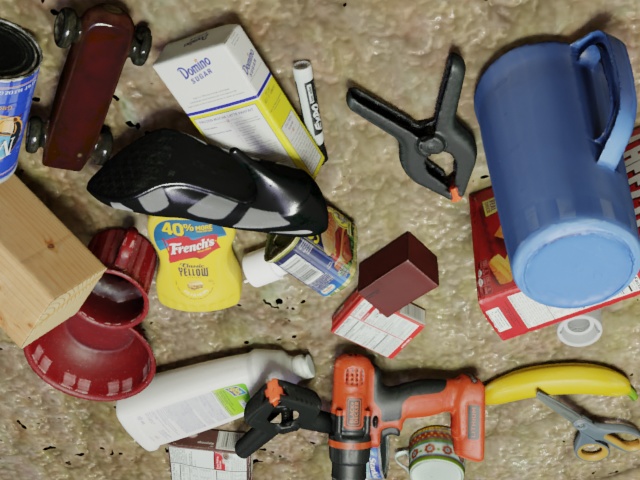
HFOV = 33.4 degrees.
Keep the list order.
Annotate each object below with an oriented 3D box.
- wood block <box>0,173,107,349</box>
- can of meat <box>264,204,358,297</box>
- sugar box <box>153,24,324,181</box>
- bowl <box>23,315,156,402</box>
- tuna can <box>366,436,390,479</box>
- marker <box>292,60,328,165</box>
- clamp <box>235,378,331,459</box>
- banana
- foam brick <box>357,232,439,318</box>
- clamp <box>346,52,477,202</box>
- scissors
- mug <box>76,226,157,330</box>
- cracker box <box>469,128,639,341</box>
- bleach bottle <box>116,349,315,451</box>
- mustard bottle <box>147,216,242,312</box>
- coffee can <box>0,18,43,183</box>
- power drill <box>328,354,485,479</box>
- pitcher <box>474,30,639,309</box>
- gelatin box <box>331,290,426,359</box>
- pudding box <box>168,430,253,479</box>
[{"bbox_3d":[-0.339,-0.001,1.122,0.206,0.090,0.090,45,126,5],"label":"wood block"},{"bbox_3d":[-0.007,0.001,1.136,0.083,0.102,0.058,35,126,-25],"label":"can of meat"},{"bbox_3d":[-0.078,-0.127,1.060,0.093,0.048,0.176,-9,128,33],"label":"sugar box"},{"bbox_3d":[-0.275,0.125,1.301,0.162,0.055,0.162,3,131,4],"label":"bowl"},{"bbox_3d":[0.067,0.262,1.360,0.034,0.086,0.086,-3,130,11],"label":"tuna can"},{"bbox_3d":[-0.009,-0.125,1.080,0.020,0.020,0.121,-3,130,9],"label":"marker"},{"bbox_3d":[-0.031,0.219,1.318,0.164,0.036,0.210,-9,151,-4],"label":"clamp"},{"bbox_3d":[0.290,0.178,1.295,0.198,0.037,0.069,0,129,7],"label":"banana"},{"bbox_3d":[0.087,0.039,1.189,0.078,0.051,0.053,-34,119,30],"label":"foam brick"},{"bbox_3d":[0.117,-0.111,1.066,0.120,0.039,0.171,-20,131,28],"label":"clamp"},{"bbox_3d":[0.318,0.239,1.338,0.201,0.016,0.096,21,136,-24],"label":"scissors"},{"bbox_3d":[-0.227,0.032,1.199,0.093,0.081,0.117,18,130,-9],"label":"mug"},{"bbox_3d":[0.257,-0.011,1.053,0.214,0.164,0.072,-23,127,24],"label":"cracker box"},{"bbox_3d":[-0.124,0.193,1.340,0.251,0.068,0.102,-17,135,15],"label":"bleach bottle"},{"bbox_3d":[-0.139,-0.007,1.171,0.096,0.058,0.192,1,130,3],"label":"mustard bottle"},{"bbox_3d":[-0.338,-0.136,1.054,0.102,0.102,0.140,19,129,-10],"label":"coffee can"},{"bbox_3d":[0.103,0.230,1.290,0.187,0.057,0.184,1,93,-8],"label":"power drill"},{"bbox_3d":[0.219,-0.066,0.957,0.145,0.243,0.149,-11,134,12],"label":"pitcher"},{"bbox_3d":[0.068,0.095,1.254,0.089,0.030,0.073,26,130,-16],"label":"gelatin box"},{"bbox_3d":[-0.148,0.299,1.449,0.113,0.039,0.090,7,132,4],"label":"pudding box"}]
